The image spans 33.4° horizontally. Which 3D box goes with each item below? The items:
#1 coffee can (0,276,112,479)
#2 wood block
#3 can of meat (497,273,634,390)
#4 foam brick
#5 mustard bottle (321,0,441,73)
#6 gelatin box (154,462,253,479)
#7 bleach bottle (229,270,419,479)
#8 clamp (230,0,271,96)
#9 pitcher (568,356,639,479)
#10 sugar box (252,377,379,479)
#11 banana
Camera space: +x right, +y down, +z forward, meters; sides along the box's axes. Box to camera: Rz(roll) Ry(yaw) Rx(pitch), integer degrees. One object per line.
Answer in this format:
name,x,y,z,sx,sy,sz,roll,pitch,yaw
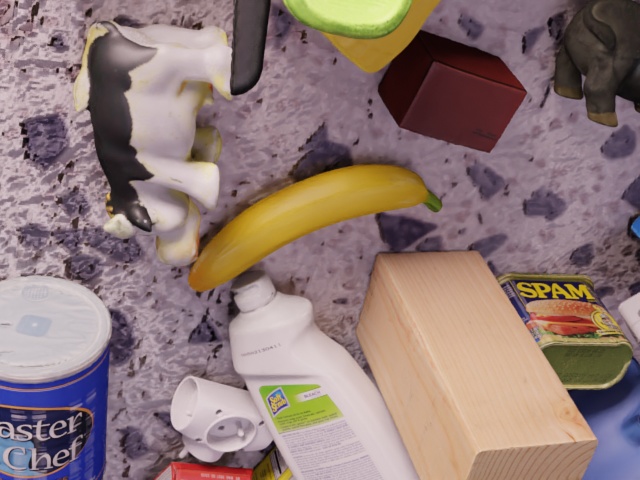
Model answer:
coffee can,-0.200,0.111,0.752,0.102,0.103,0.140,-3,128,-17
wood block,0.105,0.105,0.782,0.090,0.206,0.090,-1,127,-19
can of meat,0.192,0.075,0.869,0.102,0.084,0.057,3,126,-20
foam brick,0.088,-0.100,0.718,0.078,0.051,0.053,13,122,-27
mustard bottle,0.068,-0.194,0.632,0.192,0.058,0.096,-41,123,15
gelatin box,-0.106,0.218,0.896,0.073,0.030,0.089,13,143,-27
bleach bottle,0.008,0.132,0.825,0.103,0.068,0.251,-20,110,19
clamp,-0.052,-0.207,0.578,0.164,0.036,0.210,32,98,-16
pitcher,0.221,0.218,0.973,0.243,0.145,0.149,-35,117,14
sugar box,0.008,0.196,0.926,0.093,0.048,0.176,29,111,-30
banana,-0.005,-0.014,0.763,0.197,0.037,0.069,-17,129,-5
